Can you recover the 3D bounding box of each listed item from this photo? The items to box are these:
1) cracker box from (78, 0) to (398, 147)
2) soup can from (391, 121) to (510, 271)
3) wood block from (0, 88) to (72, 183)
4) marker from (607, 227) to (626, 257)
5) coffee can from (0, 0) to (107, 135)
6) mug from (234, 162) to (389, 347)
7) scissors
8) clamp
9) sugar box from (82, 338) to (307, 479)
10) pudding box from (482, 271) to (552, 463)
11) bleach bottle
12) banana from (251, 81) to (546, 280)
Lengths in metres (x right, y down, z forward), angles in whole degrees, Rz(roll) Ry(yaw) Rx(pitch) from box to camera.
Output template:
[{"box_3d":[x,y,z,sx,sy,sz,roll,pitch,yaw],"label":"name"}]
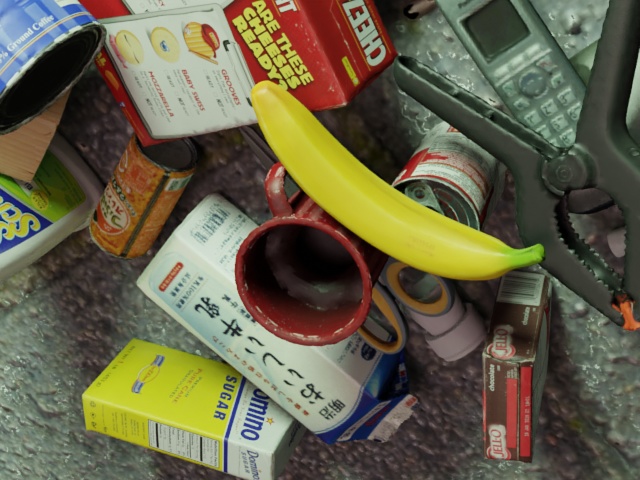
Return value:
[{"box_3d":[-0.074,-0.157,0.694,0.214,0.072,0.164,-5,121,46],"label":"cracker box"},{"box_3d":[0.085,-0.033,0.713,0.069,0.102,0.068,11,123,18],"label":"soup can"},{"box_3d":[-0.286,-0.133,0.773,0.206,0.090,0.091,22,145,-18],"label":"wood block"},{"box_3d":[0.248,-0.017,0.702,0.121,0.020,0.020,-24,107,33],"label":"marker"},{"box_3d":[-0.224,-0.153,0.694,0.140,0.102,0.103,46,127,0],"label":"coffee can"},{"box_3d":[-0.005,0.001,0.709,0.093,0.081,0.117,-17,108,26],"label":"mug"},{"box_3d":[0.026,-0.007,0.753,0.096,0.016,0.201,-17,111,28],"label":"scissors"},{"box_3d":[0.137,-0.045,0.624,0.165,0.036,0.210,-12,101,36],"label":"clamp"},{"box_3d":[-0.103,0.144,0.911,0.176,0.093,0.048,11,123,17],"label":"sugar box"},{"box_3d":[0.139,0.087,0.755,0.039,0.113,0.090,6,121,17],"label":"pudding box"},{"box_3d":[-0.264,0.002,0.798,0.068,0.250,0.102,-30,104,34],"label":"bleach bottle"},{"box_3d":[0.039,-0.026,0.646,0.198,0.037,0.070,30,133,3],"label":"banana"}]
